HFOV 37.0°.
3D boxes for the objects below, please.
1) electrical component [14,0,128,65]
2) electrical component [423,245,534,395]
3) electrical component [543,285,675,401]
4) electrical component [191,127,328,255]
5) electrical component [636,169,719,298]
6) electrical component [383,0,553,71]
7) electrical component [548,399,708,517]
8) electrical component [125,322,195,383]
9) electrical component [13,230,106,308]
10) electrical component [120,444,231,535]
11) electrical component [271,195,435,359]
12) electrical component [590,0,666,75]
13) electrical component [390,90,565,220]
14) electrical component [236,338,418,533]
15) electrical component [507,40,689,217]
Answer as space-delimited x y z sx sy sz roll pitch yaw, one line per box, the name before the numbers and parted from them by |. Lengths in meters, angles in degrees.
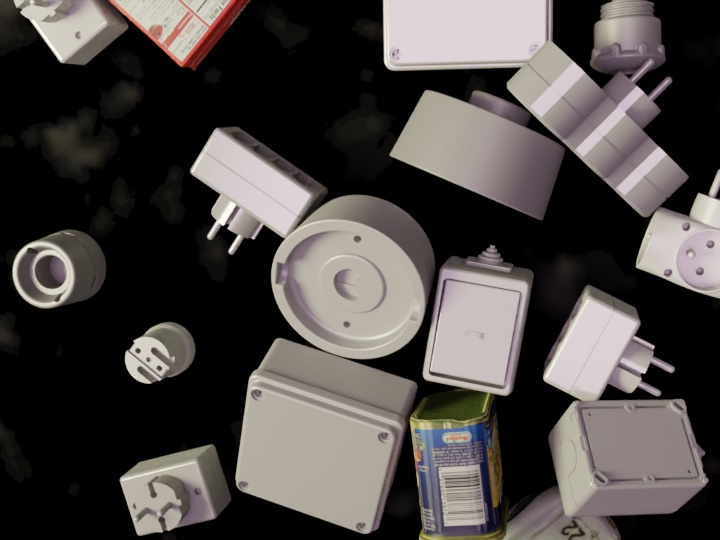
electrical component | -0.217 -0.192 0.753 0.047 0.076 0.083 -36 90 14
electrical component | 0.082 0.031 0.734 0.062 0.061 0.096 10 100 10
electrical component | 0.173 0.059 0.727 0.077 0.047 0.065 27 103 5
electrical component | -0.080 -0.047 0.762 0.083 0.047 0.075 35 103 4
electrical component | 0.232 -0.026 0.704 0.077 0.044 0.079 20 101 8
electrical component | 0.072 -0.186 0.706 0.109 0.056 0.108 1 98 11
electrical component | 0.181 0.126 0.714 0.096 0.061 0.061 1 56 -12
electrical component | -0.148 0.062 0.792 0.040 0.046 0.040 1 97 11
electrical component | -0.224 0.000 0.797 0.055 0.047 0.055 2 99 11
electrical component | -0.142 0.168 0.791 0.066 0.077 0.047 -16 95 13
electrical component | 0.000 0.000 0.741 0.108 0.060 0.108 9 122 15
electrical component | 0.173 -0.159 0.697 0.048 0.048 0.062 -1 91 11
electrical component | 0.080 -0.081 0.697 0.108 0.108 0.060 24 96 7
electrical component | -0.025 0.116 0.753 0.109 0.056 0.108 17 126 8
electrical component | 0.164 -0.100 0.680 0.138 0.052 0.073 36 106 -28
